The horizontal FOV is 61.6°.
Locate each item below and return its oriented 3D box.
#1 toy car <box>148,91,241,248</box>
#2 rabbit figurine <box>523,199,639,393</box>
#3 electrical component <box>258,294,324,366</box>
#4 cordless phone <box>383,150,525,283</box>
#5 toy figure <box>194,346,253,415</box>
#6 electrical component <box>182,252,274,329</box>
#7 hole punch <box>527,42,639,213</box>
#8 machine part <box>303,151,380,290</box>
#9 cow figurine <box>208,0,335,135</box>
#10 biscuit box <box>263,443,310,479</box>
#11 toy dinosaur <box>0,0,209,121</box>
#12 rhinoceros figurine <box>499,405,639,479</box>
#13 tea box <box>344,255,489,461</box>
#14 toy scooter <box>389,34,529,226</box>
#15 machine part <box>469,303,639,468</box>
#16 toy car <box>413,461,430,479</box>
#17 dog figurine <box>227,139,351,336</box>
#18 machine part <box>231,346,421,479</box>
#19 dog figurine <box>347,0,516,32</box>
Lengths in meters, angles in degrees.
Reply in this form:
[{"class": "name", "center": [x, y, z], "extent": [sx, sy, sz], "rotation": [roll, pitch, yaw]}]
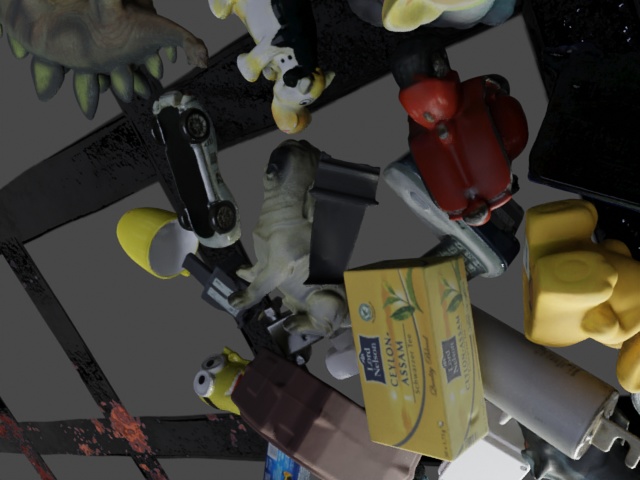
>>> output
[{"class": "toy car", "center": [-0.154, -0.084, 0.671], "extent": [0.074, 0.056, 0.201], "rotation": [2, 115, 37]}, {"class": "rabbit figurine", "center": [0.268, 0.051, 0.462], "extent": [0.173, 0.122, 0.162], "rotation": [-7, 116, 13]}, {"class": "electrical component", "center": [-0.038, 0.116, 0.721], "extent": [0.078, 0.045, 0.102], "rotation": [-36, 98, 10]}, {"class": "cordless phone", "center": [0.098, -0.001, 0.552], "extent": [0.146, 0.089, 0.184], "rotation": [45, 133, 1]}, {"class": "toy figure", "center": [-0.106, 0.228, 0.797], "extent": [0.180, 0.082, 0.089], "rotation": [10, 125, 22]}, {"class": "electrical component", "center": [-0.130, 0.058, 0.737], "extent": [0.119, 0.048, 0.074], "rotation": [37, 128, 8]}, {"class": "hole punch", "center": [0.235, -0.084, 0.432], "extent": [0.142, 0.092, 0.115], "rotation": [21, 94, 22]}, {"class": "machine part", "center": [0.018, -0.015, 0.553], "extent": [0.084, 0.039, 0.138], "rotation": [12, 96, -22]}, {"class": "cow figurine", "center": [-0.032, -0.194, 0.533], "extent": [0.098, 0.068, 0.167], "rotation": [-18, 106, 30]}, {"class": "biscuit box", "center": [-0.049, 0.354, 0.842], "extent": [0.059, 0.063, 0.202], "rotation": [22, 124, 20]}, {"class": "toy dinosaur", "center": [-0.310, -0.259, 0.639], "extent": [0.472, 0.105, 0.198], "rotation": [25, 129, 22]}, {"class": "rhinoceros figurine", "center": [0.271, 0.220, 0.556], "extent": [0.190, 0.073, 0.112], "rotation": [50, 116, 25]}, {"class": "tea box", "center": [0.088, 0.103, 0.499], "extent": [0.098, 0.068, 0.169], "rotation": [-9, 92, 47]}, {"class": "toy scooter", "center": [0.120, -0.072, 0.422], "extent": [0.075, 0.184, 0.135], "rotation": [-24, 74, 33]}, {"class": "machine part", "center": [0.194, 0.132, 0.534], "extent": [0.244, 0.079, 0.079], "rotation": [32, 131, 40]}, {"class": "toy car", "center": [0.113, 0.370, 0.742], "extent": [0.161, 0.109, 0.103], "rotation": [45, 153, -12]}, {"class": "dog figurine", "center": [-0.003, -0.001, 0.610], "extent": [0.172, 0.121, 0.190], "rotation": [19, 111, -19]}, {"class": "machine part", "center": [0.002, 0.221, 0.640], "extent": [0.201, 0.087, 0.201], "rotation": [37, 165, -18]}, {"class": "dog figurine", "center": [0.064, -0.200, 0.375], "extent": [0.192, 0.219, 0.108], "rotation": [13, 118, 24]}]
